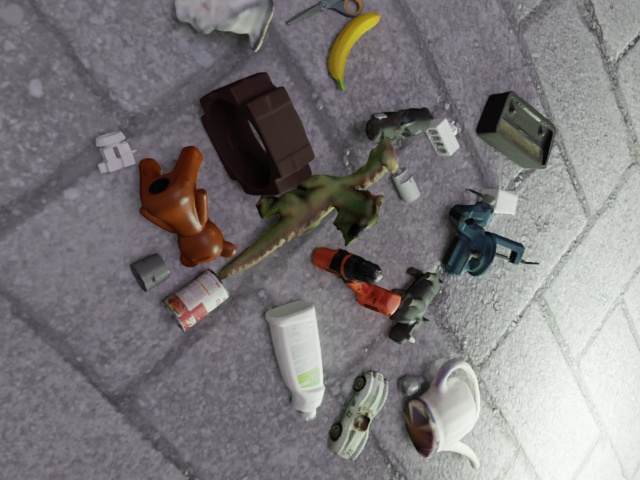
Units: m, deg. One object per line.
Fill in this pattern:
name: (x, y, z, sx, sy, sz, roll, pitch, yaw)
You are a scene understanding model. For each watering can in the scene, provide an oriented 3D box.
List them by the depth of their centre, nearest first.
watering can: (0.322, 0.470, 1.290, 0.226, 0.104, 0.344, -17, 106, -29)

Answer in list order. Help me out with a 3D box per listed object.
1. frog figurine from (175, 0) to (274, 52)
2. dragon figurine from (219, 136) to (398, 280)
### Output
frog figurine: (-0.167, -0.413, 0.907, 0.158, 0.120, 0.141, 20, 51, -23)
dragon figurine: (0.003, -0.049, 0.971, 0.416, 0.243, 0.120, -50, 123, -21)
